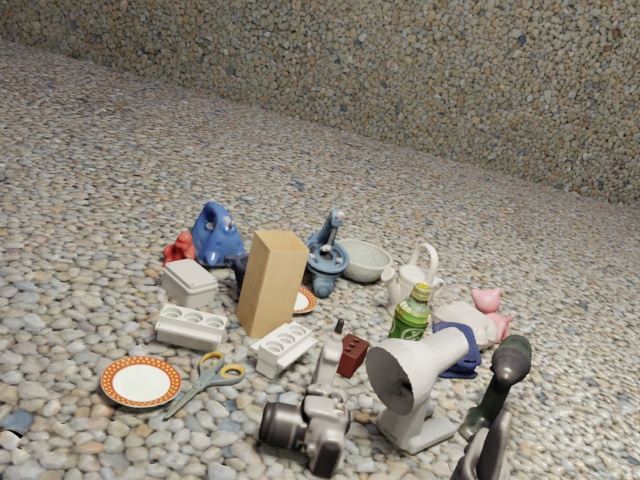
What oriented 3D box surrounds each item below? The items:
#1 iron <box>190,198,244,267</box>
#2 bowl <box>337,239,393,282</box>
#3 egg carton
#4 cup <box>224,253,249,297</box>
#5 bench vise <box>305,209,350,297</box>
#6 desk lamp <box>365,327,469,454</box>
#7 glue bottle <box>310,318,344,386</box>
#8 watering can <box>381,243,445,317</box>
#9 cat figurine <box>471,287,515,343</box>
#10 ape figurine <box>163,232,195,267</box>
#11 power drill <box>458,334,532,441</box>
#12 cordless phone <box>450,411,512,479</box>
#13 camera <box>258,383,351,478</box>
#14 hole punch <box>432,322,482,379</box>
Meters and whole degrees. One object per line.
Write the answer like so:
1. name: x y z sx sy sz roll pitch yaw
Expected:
1. iron: -0.267 -0.033 1.449 0.119 0.141 0.257 0 27 -31
2. bowl: 0.108 0.066 1.544 0.167 0.075 0.167 13 23 -5
3. egg carton: 0.352 0.208 1.384 0.107 0.069 0.149 -9 33 -44
4. cup: -0.169 0.086 1.301 0.117 0.095 0.092 17 23 5
5. bench vise: 0.003 0.005 1.432 0.122 0.220 0.206 0 28 -31
6. desk lamp: 0.166 0.253 0.987 0.204 0.213 0.117 -5 31 -39
7. glue bottle: 0.017 0.215 1.030 0.037 0.173 0.078 14 23 -3
8. watering can: 0.230 0.101 1.390 0.173 0.194 0.100 -9 33 -43
9. cat figurine: 0.433 0.178 1.440 0.067 0.118 0.127 -4 30 -38
10. ape figurine: -0.325 0.023 1.350 0.077 0.092 0.076 29 27 28
11. power drill: 0.328 0.273 1.048 0.075 0.208 0.230 24 25 19
12. cordless phone: 0.278 0.336 0.906 0.094 0.185 0.148 23 25 18
13. camera: -0.024 0.289 0.930 0.137 0.101 0.143 14 23 -4
14. hole punch: 0.296 0.240 1.250 0.109 0.091 0.101 6 25 -20
